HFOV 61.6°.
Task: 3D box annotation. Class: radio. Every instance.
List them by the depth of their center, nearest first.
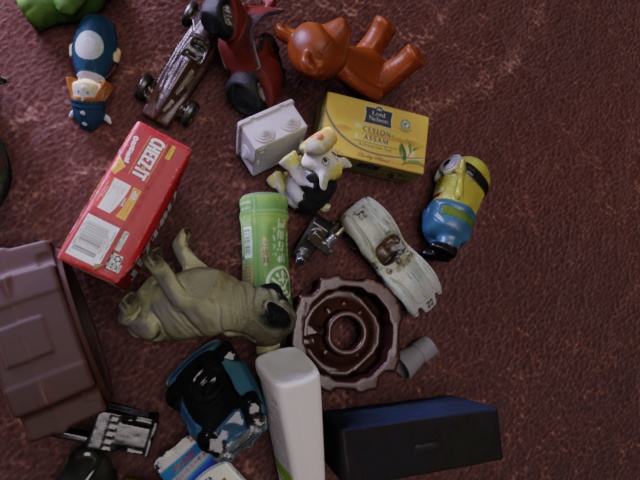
[{"bbox_3d":[0.120,0.270,0.747,0.230,0.131,0.073,-1,83,-17],"label":"radio"}]

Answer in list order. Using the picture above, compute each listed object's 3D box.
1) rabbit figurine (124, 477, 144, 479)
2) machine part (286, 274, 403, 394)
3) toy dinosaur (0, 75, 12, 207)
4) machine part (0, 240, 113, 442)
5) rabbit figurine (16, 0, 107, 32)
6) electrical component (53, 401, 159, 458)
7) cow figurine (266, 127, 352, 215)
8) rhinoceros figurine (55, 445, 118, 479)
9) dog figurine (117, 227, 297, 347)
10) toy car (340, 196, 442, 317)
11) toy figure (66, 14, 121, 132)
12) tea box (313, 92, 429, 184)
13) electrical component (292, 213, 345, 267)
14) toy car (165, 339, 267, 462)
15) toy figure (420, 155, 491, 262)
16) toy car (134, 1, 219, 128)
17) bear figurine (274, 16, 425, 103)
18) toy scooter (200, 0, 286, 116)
[{"bbox_3d":[-0.197,0.401,0.648,0.173,0.122,0.162,35,76,-28],"label":"rabbit figurine"},{"bbox_3d":[0.034,0.135,0.782,0.179,0.056,0.179,2,82,-15],"label":"machine part"},{"bbox_3d":[-0.430,-0.098,0.612,0.192,0.131,0.405,-23,80,-24],"label":"toy dinosaur"},{"bbox_3d":[-0.305,0.108,0.608,0.087,0.201,0.201,-20,88,-22],"label":"machine part"},{"bbox_3d":[-0.323,-0.354,0.687,0.159,0.170,0.121,-2,83,-16],"label":"rabbit figurine"},{"bbox_3d":[-0.265,0.231,0.671,0.119,0.075,0.047,18,78,-10],"label":"electrical component"},{"bbox_3d":[-0.007,-0.087,0.743,0.068,0.167,0.098,-39,93,-23],"label":"cow figurine"},{"bbox_3d":[-0.311,0.335,0.622,0.073,0.112,0.190,39,66,-10],"label":"rhinoceros figurine"},{"bbox_3d":[-0.143,0.102,0.684,0.190,0.172,0.121,36,36,0],"label":"dog figurine"},{"bbox_3d":[0.109,0.027,0.819,0.073,0.056,0.201,-40,94,-18],"label":"toy car"},{"bbox_3d":[-0.313,-0.227,0.734,0.064,0.057,0.154,0,81,23],"label":"toy figure"},{"bbox_3d":[0.076,-0.154,0.830,0.170,0.068,0.098,9,80,-14],"label":"tea box"},{"bbox_3d":[-0.002,-0.002,0.774,0.045,0.102,0.078,31,100,-8],"label":"electrical component"},{"bbox_3d":[-0.119,0.214,0.695,0.109,0.162,0.102,-42,137,-10],"label":"toy car"},{"bbox_3d":[0.213,-0.051,0.850,0.089,0.082,0.180,29,67,-30],"label":"toy figure"},{"bbox_3d":[-0.188,-0.256,0.777,0.089,0.053,0.202,31,73,-14],"label":"toy car"},{"bbox_3d":[0.041,-0.276,0.776,0.195,0.132,0.120,14,37,-53],"label":"bear figurine"},{"bbox_3d":[-0.091,-0.278,0.771,0.135,0.075,0.183,-54,141,-34],"label":"toy scooter"}]
